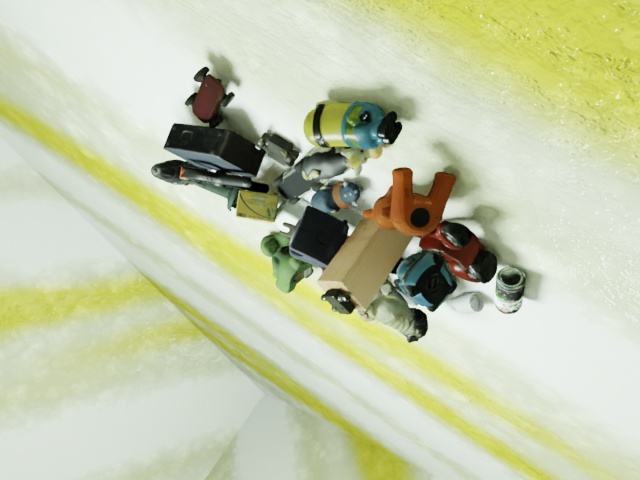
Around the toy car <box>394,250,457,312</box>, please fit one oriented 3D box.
[{"bbox_3d":[0.228,0.082,1.200,0.161,0.109,0.103,43,179,-39],"label":"toy car"}]

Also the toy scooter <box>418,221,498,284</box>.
[{"bbox_3d":[0.257,0.017,1.051,0.135,0.075,0.183,13,156,50],"label":"toy scooter"}]

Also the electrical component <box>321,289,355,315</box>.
[{"bbox_3d":[0.041,0.128,1.099,0.063,0.021,0.094,46,152,-19],"label":"electrical component"}]

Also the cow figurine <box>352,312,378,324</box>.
[{"bbox_3d":[0.126,0.142,1.415,0.086,0.127,0.194,17,134,34],"label":"cow figurine"}]

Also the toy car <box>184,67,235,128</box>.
[{"bbox_3d":[-0.237,-0.306,1.161,0.089,0.053,0.202,45,158,-8],"label":"toy car"}]

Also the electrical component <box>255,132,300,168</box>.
[{"bbox_3d":[-0.096,-0.196,1.180,0.102,0.045,0.078,35,153,4],"label":"electrical component"}]

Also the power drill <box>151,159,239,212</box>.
[{"bbox_3d":[-0.306,-0.146,1.396,0.207,0.086,0.232,18,-170,3],"label":"power drill"}]

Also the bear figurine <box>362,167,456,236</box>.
[{"bbox_3d":[0.160,-0.074,1.018,0.120,0.131,0.196,6,-169,-11],"label":"bear figurine"}]

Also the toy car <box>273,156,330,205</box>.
[{"bbox_3d":[-0.042,-0.135,1.207,0.073,0.056,0.202,49,151,-11],"label":"toy car"}]

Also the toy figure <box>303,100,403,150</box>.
[{"bbox_3d":[0.050,-0.199,0.939,0.180,0.089,0.082,19,142,37],"label":"toy figure"}]

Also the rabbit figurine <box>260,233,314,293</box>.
[{"bbox_3d":[-0.118,0.048,1.547,0.170,0.121,0.159,42,165,23],"label":"rabbit figurine"}]

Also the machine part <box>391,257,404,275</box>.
[{"bbox_3d":[0.144,0.049,1.306,0.139,0.039,0.084,22,146,30],"label":"machine part"}]

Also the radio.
[{"bbox_3d":[-0.253,-0.213,1.266,0.230,0.073,0.131,13,172,38],"label":"radio"}]

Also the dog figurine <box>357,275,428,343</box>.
[{"bbox_3d":[0.166,0.144,1.279,0.121,0.172,0.190,-35,129,23],"label":"dog figurine"}]

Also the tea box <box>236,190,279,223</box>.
[{"bbox_3d":[-0.155,-0.080,1.324,0.098,0.068,0.170,9,-179,-9],"label":"tea box"}]

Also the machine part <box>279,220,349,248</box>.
[{"bbox_3d":[0.019,0.013,1.254,0.243,0.079,0.079,20,152,10],"label":"machine part"}]

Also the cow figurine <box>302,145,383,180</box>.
[{"bbox_3d":[0.037,-0.155,1.023,0.167,0.098,0.068,1,131,51],"label":"cow figurine"}]

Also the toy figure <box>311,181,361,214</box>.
[{"bbox_3d":[0.039,-0.096,1.169,0.064,0.058,0.155,42,150,-24],"label":"toy figure"}]

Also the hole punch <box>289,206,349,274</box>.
[{"bbox_3d":[-0.002,-0.004,1.177,0.116,0.142,0.092,20,164,7],"label":"hole punch"}]
